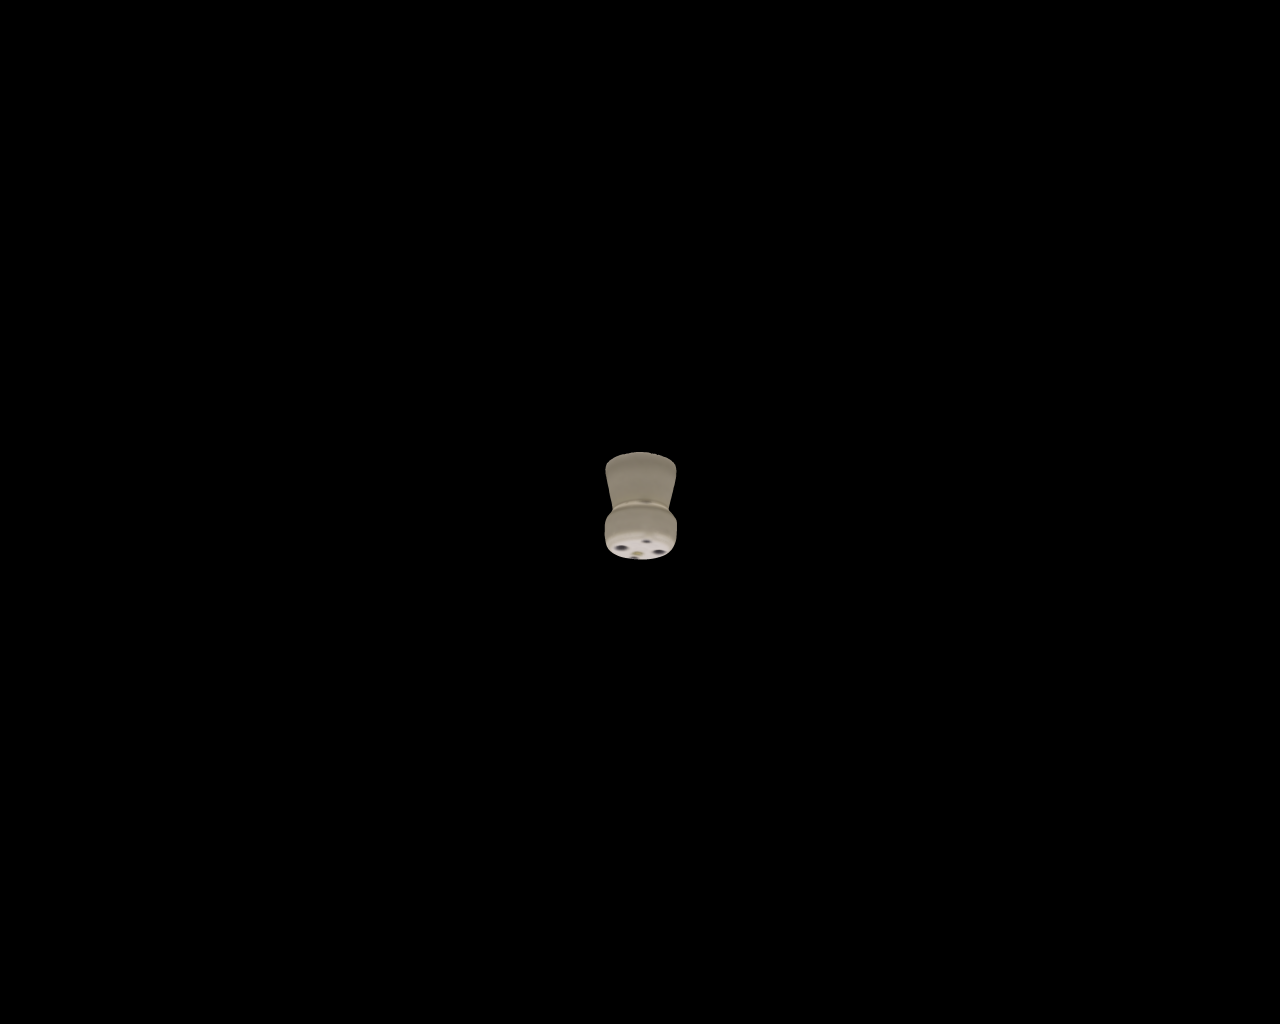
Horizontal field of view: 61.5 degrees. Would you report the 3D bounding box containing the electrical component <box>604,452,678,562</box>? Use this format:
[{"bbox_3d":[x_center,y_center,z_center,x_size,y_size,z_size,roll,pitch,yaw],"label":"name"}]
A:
[{"bbox_3d":[0.001,-0.003,0.650,0.045,0.055,0.044,0,-23,0],"label":"electrical component"}]
